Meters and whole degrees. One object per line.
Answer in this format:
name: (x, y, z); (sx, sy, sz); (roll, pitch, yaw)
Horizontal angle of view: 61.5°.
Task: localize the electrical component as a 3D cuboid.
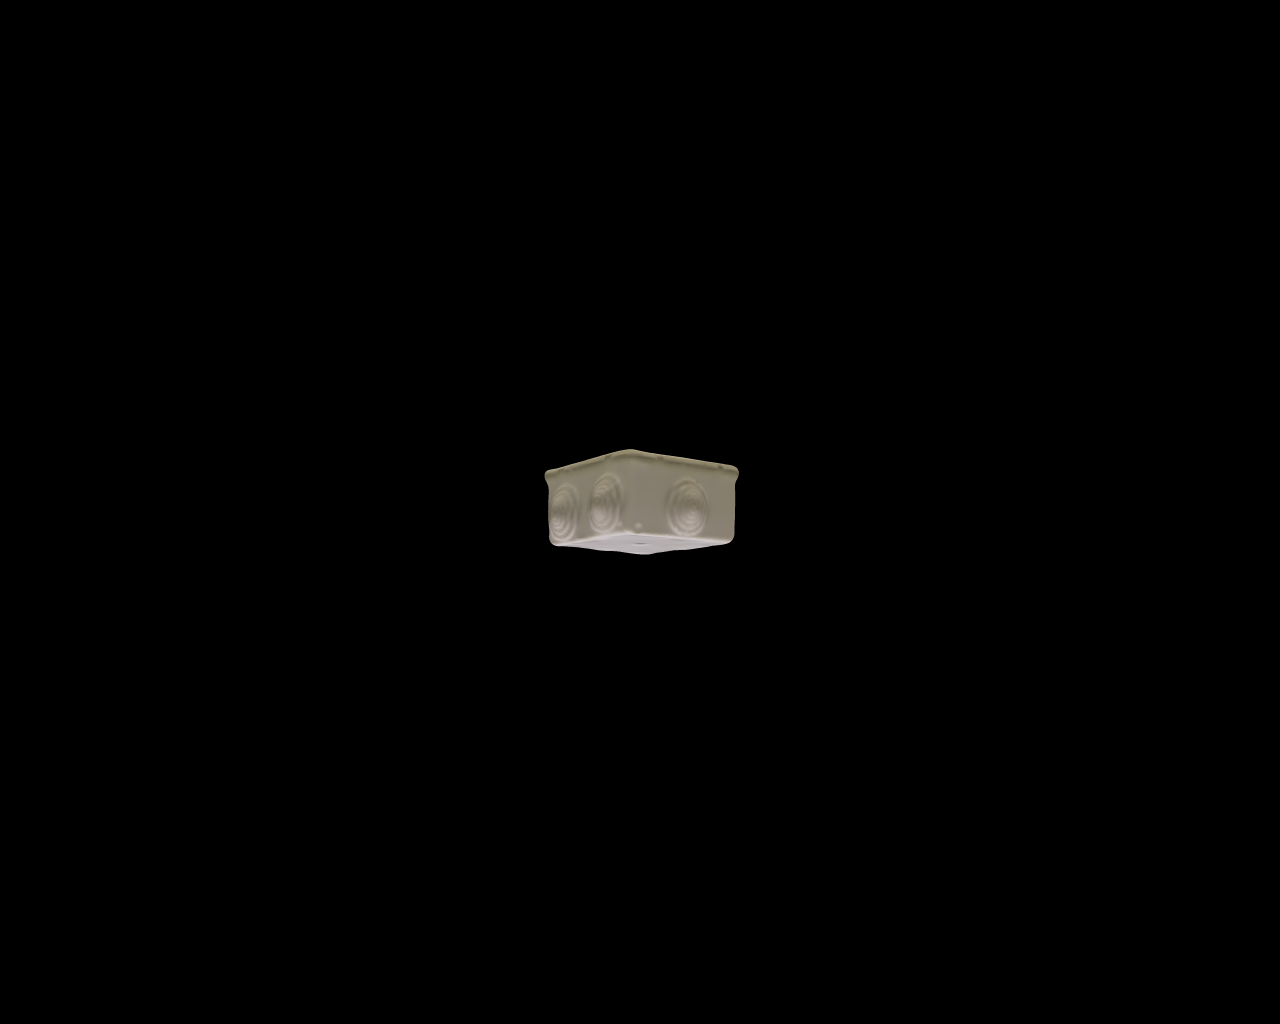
electrical component: (0.001, -0.003, 0.650); (0.100, 0.048, 0.099); (7, -11, -39)
